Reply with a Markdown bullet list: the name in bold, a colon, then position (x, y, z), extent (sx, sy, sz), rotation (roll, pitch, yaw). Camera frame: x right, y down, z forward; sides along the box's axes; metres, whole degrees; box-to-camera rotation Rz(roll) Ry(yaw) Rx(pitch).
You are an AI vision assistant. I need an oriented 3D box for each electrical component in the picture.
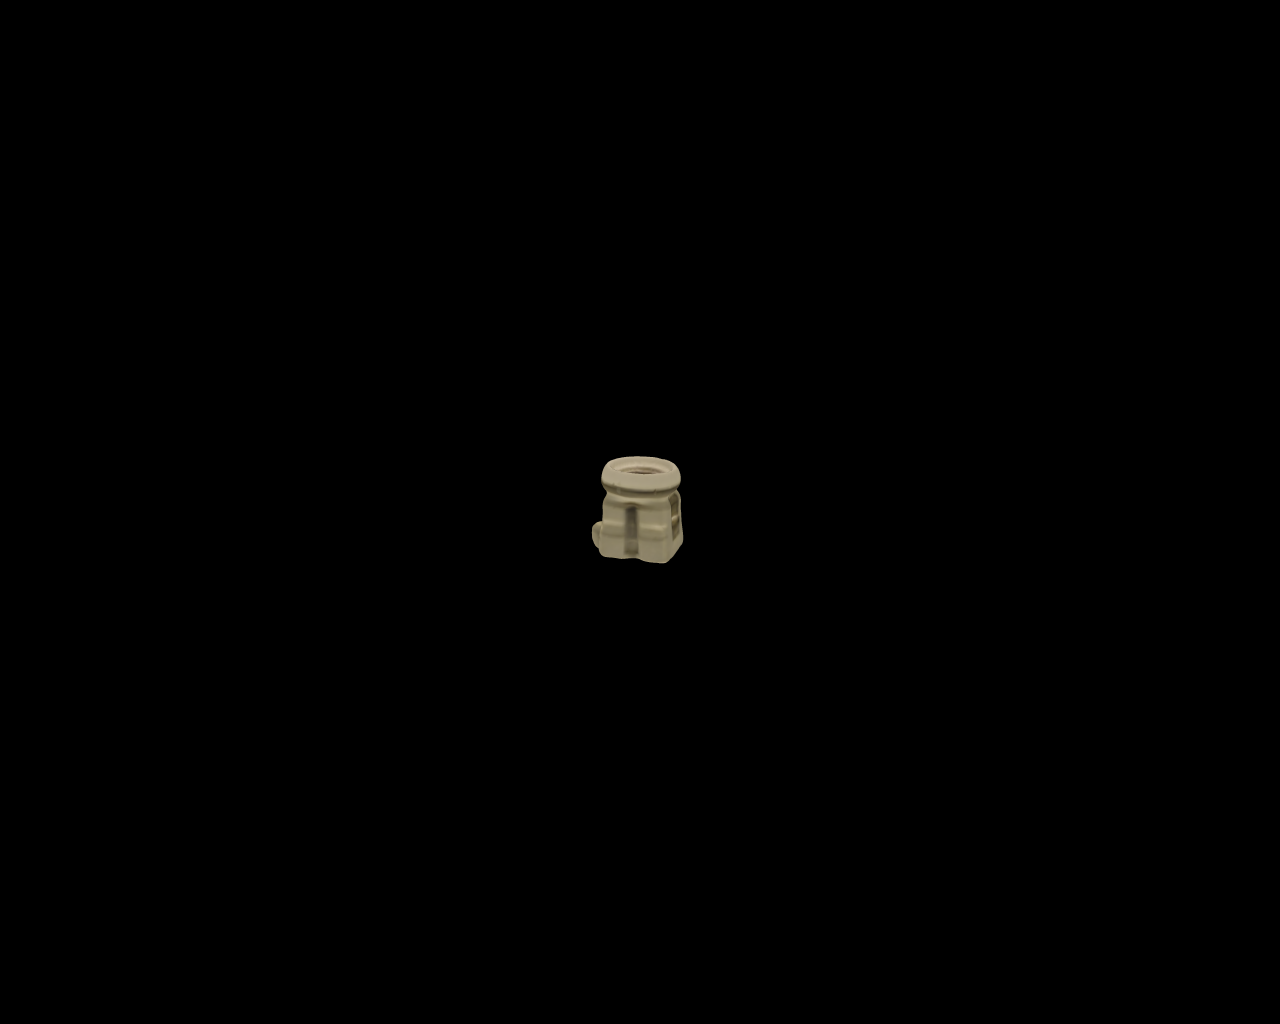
- **electrical component**: position (0.001, -0.003, 0.650), extent (0.066, 0.055, 0.048), rotation (6, 20, 16)
